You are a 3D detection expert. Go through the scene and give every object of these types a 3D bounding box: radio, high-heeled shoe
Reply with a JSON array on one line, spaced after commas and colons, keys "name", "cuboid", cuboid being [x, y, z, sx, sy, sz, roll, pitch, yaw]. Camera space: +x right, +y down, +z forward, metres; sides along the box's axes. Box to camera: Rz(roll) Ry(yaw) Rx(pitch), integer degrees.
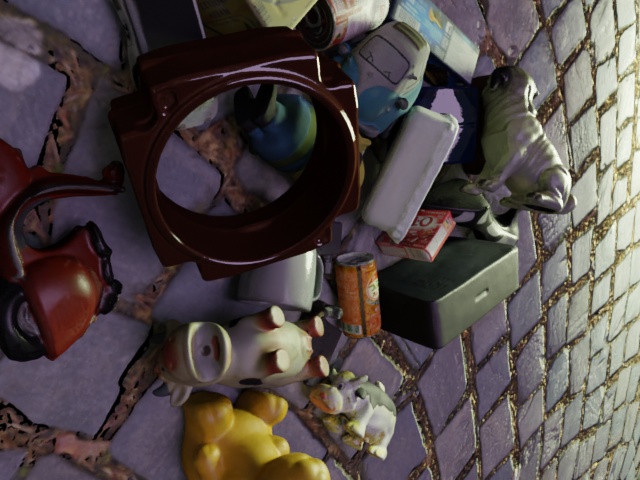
[{"name": "radio", "cuboid": [0.180, 0.065, 0.784, 0.229, 0.131, 0.073, -22, 113, -40]}, {"name": "high-heeled shoe", "cuboid": [0.242, -0.020, 0.894, 0.249, 0.086, 0.145, -2, 131, -27]}]

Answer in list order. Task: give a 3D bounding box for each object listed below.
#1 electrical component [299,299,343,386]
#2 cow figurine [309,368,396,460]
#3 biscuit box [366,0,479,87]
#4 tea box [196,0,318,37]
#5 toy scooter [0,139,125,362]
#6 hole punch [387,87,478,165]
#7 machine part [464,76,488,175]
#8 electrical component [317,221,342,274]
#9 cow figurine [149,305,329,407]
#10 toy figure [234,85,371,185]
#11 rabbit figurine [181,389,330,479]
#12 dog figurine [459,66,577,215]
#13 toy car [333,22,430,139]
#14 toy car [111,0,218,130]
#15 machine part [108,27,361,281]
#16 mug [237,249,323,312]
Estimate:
[{"name": "electrical component", "cuboid": [-0.005, 0.129, 0.677, 0.078, 0.045, 0.102, 43, 68, -38]}, {"name": "cow figurine", "cuboid": [0.052, 0.222, 0.734, 0.098, 0.068, 0.167, -58, 135, -27]}, {"name": "biscuit box", "cuboid": [0.137, -0.273, 0.727, 0.202, 0.063, 0.059, 18, 85, -44]}, {"name": "tea box", "cuboid": [-0.043, -0.264, 0.529, 0.068, 0.098, 0.169, 51, 62, -39]}, {"name": "toy scooter", "cuboid": [-0.210, -0.001, 0.435, 0.135, 0.075, 0.183, -25, 110, -40]}, {"name": "hole punch", "cuboid": [0.157, -0.160, 0.753, 0.116, 0.092, 0.142, -13, 111, -38]}, {"name": "machine part", "cuboid": [0.289, -0.189, 0.896, 0.179, 0.056, 0.179, -9, 103, -44]}, {"name": "electrical component", "cuboid": [-0.001, -0.002, 0.671, 0.063, 0.021, 0.094, -1, 99, -44]}, {"name": "cow figurine", "cuboid": [-0.086, 0.116, 0.554, 0.194, 0.127, 0.085, 25, 48, -60]}, {"name": "toy figure", "cuboid": [-0.020, -0.102, 0.596, 0.180, 0.082, 0.089, 25, 92, -49]}, {"name": "rabbit figurine", "cuboid": [-0.068, 0.245, 0.549, 0.121, 0.173, 0.162, 29, 73, -48]}, {"name": "dog figurine", "cuboid": [0.305, -0.143, 0.775, 0.172, 0.121, 0.190, 17, 89, -14]}, {"name": "toy car", "cuboid": [0.080, -0.199, 0.629, 0.109, 0.103, 0.162, 44, 51, 0]}, {"name": "toy car", "cuboid": [-0.142, -0.199, 0.475, 0.073, 0.056, 0.201, -26, 114, -31]}, {"name": "machine part", "cuboid": [-0.067, -0.071, 0.480, 0.201, 0.087, 0.200, -16, 130, -14]}, {"name": "mug", "cuboid": [-0.034, 0.025, 0.606, 0.109, 0.081, 0.107, 16, 78, -40]}]
